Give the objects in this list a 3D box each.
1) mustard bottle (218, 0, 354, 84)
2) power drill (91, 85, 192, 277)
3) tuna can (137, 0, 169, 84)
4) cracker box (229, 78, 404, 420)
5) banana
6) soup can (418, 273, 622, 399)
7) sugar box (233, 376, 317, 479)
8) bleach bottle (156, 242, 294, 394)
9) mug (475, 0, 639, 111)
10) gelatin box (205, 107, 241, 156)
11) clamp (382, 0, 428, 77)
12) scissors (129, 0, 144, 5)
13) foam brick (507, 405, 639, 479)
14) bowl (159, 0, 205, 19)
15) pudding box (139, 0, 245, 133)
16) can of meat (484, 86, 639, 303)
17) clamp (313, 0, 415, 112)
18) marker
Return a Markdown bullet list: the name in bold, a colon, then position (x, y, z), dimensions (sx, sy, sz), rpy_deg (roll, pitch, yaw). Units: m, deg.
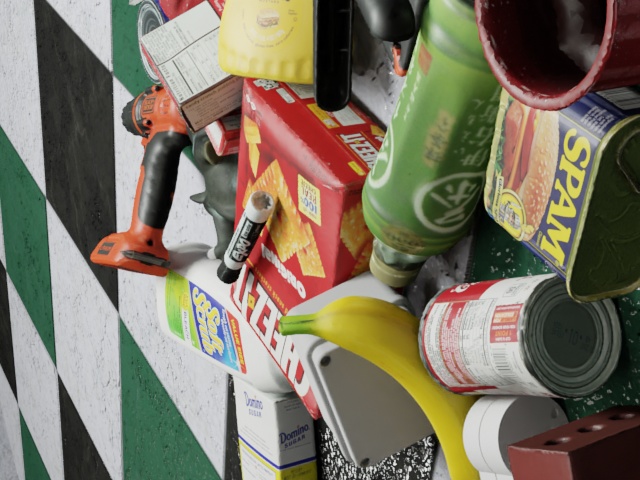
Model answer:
- **mustard bottle**: position (-0.020, -0.207, 0.733), dimensions (0.096, 0.058, 0.192), rpy_deg (12, 106, 28)
- **power drill**: position (-0.174, -0.061, 1.058), dimensions (0.185, 0.057, 0.187), rpy_deg (5, 81, 64)
- **tuna can**: position (-0.150, -0.197, 1.050), dimensions (0.086, 0.033, 0.086), rpy_deg (35, 131, 54)
- **cracker box**: position (-0.005, 0.001, 0.803), dimensions (0.164, 0.072, 0.214), rpy_deg (50, 143, 44)
- **banana**: position (0.064, 0.095, 0.669), dimensions (0.070, 0.037, 0.197), rpy_deg (-29, 115, 35)
- **soup can**: position (0.110, 0.055, 0.600), dimensions (0.102, 0.068, 0.068), rpy_deg (-13, 89, 63)
- **sugar box**: position (-0.038, 0.213, 0.990), dimensions (0.093, 0.048, 0.176), rpy_deg (22, 117, 59)
- **bleach bottle**: position (-0.072, 0.073, 0.980), dimensions (0.251, 0.067, 0.102), rpy_deg (18, 111, 57)
- **mug**: position (0.124, -0.117, 0.484), dimensions (0.117, 0.081, 0.093), rpy_deg (57, 147, 35)
- **gelatin box**: position (-0.063, -0.113, 0.868), dimensions (0.089, 0.073, 0.030), rpy_deg (61, 150, 29)
- **clamp**: position (0.046, -0.190, 0.660), dimensions (0.120, 0.039, 0.171), rpy_deg (-139, 45, -67)
- **scissors**: position (-0.077, -0.217, 0.836), dimensions (0.202, 0.016, 0.096), rpy_deg (-41, 74, 36)
- **foam brick**: position (0.145, 0.121, 0.548), dimensions (0.053, 0.078, 0.051), rpy_deg (-12, 92, 64)
- **bowl**: position (-0.105, -0.237, 0.920), dimensions (0.162, 0.055, 0.162), rpy_deg (35, 130, 54)
- **pudding box**: position (-0.073, -0.147, 0.829), dimensions (0.090, 0.113, 0.039), rpy_deg (58, 178, 34)
- **can of meat**: position (0.130, -0.034, 0.537), dimensions (0.084, 0.057, 0.102), rpy_deg (49, 142, 49)
- **clamp**: position (0.009, -0.187, 0.652), dimensions (0.165, 0.036, 0.210), rpy_deg (131, 131, -71)
- **marker**: position (-0.058, 0.001, 0.804), dimensions (0.020, 0.020, 0.121), rpy_deg (67, 153, 21)
